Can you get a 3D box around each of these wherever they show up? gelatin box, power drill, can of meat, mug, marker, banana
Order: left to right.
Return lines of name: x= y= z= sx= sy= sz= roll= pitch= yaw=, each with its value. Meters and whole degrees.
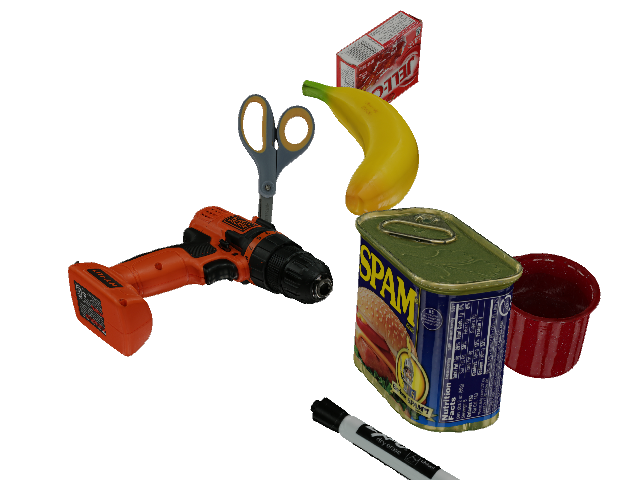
power drill: x=-0.106 y=0.035 z=0.922 sx=0.187 sy=0.057 sz=0.185 roll=-21 pitch=29 yaw=-34
banana: x=0.035 y=-0.065 z=0.746 sx=0.069 sy=0.037 sz=0.198 roll=-5 pitch=29 yaw=-9
gelatin box: x=0.054 y=-0.156 z=0.971 sx=0.089 sy=0.073 sz=0.030 roll=-38 pitch=59 yaw=-27
marker: x=0.042 y=0.144 z=0.743 sx=0.121 sy=0.020 sz=0.020 roll=28 pitch=14 yaw=28
can of meat: x=0.056 y=0.039 z=0.551 sx=0.057 sy=0.084 sz=0.102 roll=-6 pitch=23 yaw=-20
mug: x=0.199 y=0.064 z=0.988 sx=0.093 sy=0.081 sz=0.117 roll=-12 pitch=41 yaw=-14

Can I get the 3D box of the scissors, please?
scissors: x=-0.042 y=-0.068 z=1.190 sx=0.096 sy=0.202 sz=0.016 roll=-10 pitch=-8 yaw=-12
